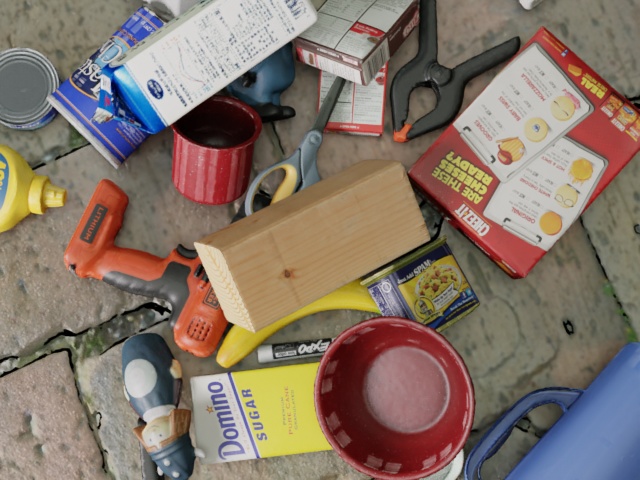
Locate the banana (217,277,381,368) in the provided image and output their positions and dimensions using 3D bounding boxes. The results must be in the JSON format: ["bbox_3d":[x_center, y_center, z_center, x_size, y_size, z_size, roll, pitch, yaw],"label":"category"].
[{"bbox_3d":[-0.018,0.076,1.116,0.197,0.037,0.069,-15,65,-5],"label":"banana"}]

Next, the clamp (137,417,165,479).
[{"bbox_3d":[-0.184,0.312,1.097,0.164,0.036,0.210,-37,82,-3],"label":"clamp"}]

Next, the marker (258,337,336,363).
[{"bbox_3d":[-0.005,0.114,1.128,0.121,0.020,0.020,-6,84,-1],"label":"marker"}]

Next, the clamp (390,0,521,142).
[{"bbox_3d":[0.138,-0.177,1.150,0.120,0.039,0.171,22,87,8],"label":"clamp"}]

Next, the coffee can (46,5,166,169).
[{"bbox_3d":[-0.199,-0.159,1.115,0.103,0.103,0.140,44,85,4],"label":"coffee can"}]

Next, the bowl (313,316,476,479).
[{"bbox_3d":[0.078,0.152,1.047,0.162,0.055,0.162,1,93,20],"label":"bowl"}]

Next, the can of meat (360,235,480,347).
[{"bbox_3d":[0.106,0.055,1.103,0.101,0.058,0.084,-28,87,-30],"label":"can of meat"}]

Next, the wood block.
[{"bbox_3d":[-0.007,0.001,1.068,0.205,0.090,0.091,-27,105,-19],"label":"wood block"}]

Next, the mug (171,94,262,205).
[{"bbox_3d":[-0.113,-0.098,1.106,0.093,0.081,0.117,-6,45,-18],"label":"mug"}]

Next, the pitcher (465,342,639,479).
[{"bbox_3d":[0.272,0.216,1.067,0.242,0.145,0.149,-49,119,-8],"label":"pitcher"}]

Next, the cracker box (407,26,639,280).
[{"bbox_3d":[0.219,-0.090,1.124,0.164,0.072,0.213,42,86,5],"label":"cracker box"}]

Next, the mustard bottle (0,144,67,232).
[{"bbox_3d":[-0.363,-0.057,1.126,0.191,0.058,0.096,7,82,0],"label":"mustard bottle"}]

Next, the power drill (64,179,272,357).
[{"bbox_3d":[-0.157,0.007,1.119,0.187,0.057,0.184,24,77,3],"label":"power drill"}]

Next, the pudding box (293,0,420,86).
[{"bbox_3d":[0.039,-0.222,1.124,0.090,0.039,0.113,24,59,26],"label":"pudding box"}]

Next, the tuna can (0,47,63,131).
[{"bbox_3d":[-0.320,-0.162,1.150,0.086,0.034,0.086,0,84,0],"label":"tuna can"}]

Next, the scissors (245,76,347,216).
[{"bbox_3d":[0.002,-0.087,1.124,0.096,0.016,0.201,44,77,-19],"label":"scissors"}]

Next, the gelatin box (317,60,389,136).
[{"bbox_3d":[0.035,-0.159,1.152,0.073,0.030,0.089,4,86,2],"label":"gelatin box"}]

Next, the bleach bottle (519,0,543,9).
[{"bbox_3d":[0.188,-0.379,1.161,0.102,0.068,0.251,-37,83,-5],"label":"bleach bottle"}]

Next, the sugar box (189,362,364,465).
[{"bbox_3d":[-0.043,0.177,1.108,0.176,0.048,0.093,-7,84,-2],"label":"sugar box"}]
